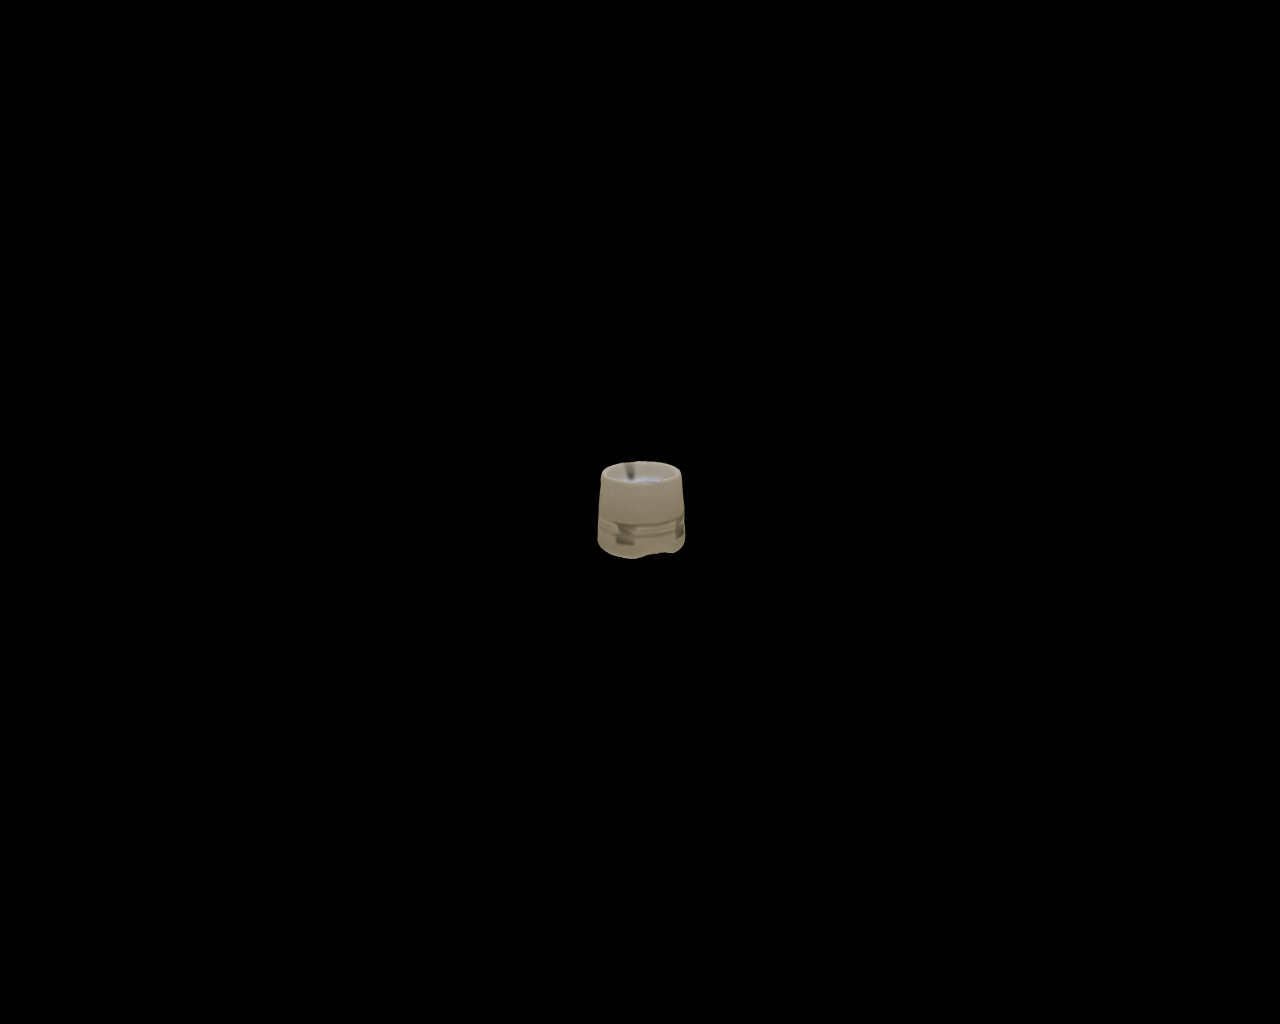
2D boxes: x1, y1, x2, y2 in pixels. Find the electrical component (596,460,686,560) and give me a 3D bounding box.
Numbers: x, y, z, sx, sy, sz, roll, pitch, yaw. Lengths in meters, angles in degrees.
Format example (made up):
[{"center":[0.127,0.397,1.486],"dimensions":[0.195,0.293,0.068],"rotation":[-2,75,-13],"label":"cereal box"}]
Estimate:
[{"center":[0.001,-0.003,0.650],"dimensions":[0.055,0.047,0.055],"rotation":[0,18,0],"label":"electrical component"}]
